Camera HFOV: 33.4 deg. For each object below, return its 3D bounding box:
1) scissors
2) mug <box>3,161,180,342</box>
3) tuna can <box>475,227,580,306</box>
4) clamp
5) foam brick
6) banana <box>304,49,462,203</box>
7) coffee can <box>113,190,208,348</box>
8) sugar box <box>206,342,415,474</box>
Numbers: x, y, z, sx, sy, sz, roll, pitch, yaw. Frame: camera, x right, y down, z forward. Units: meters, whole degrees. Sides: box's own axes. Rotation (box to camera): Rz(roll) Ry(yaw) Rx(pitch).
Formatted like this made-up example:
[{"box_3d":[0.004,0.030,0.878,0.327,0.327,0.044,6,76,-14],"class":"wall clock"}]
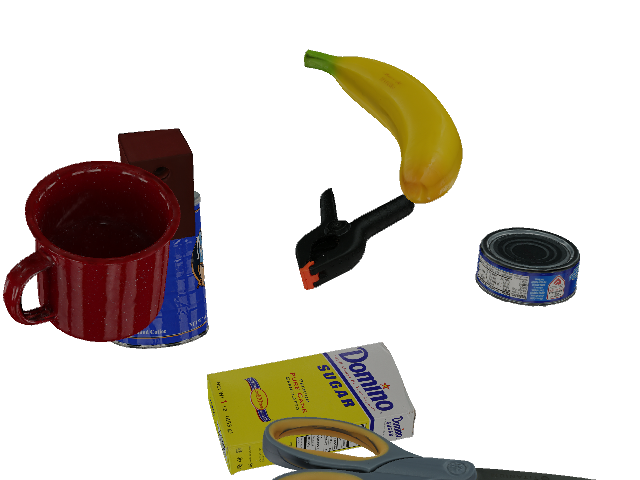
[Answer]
[{"box_3d":[0.057,0.131,0.546,0.202,0.016,0.096,10,27,19],"class":"scissors"},{"box_3d":[-0.146,0.015,0.668,0.093,0.082,0.117,36,48,23],"class":"mug"},{"box_3d":[0.176,0.021,0.907,0.086,0.034,0.086,2,26,-1],"class":"tuna can"},{"box_3d":[0.033,-0.007,1.207,0.120,0.039,0.171,-5,36,28],"class":"clamp"},{"box_3d":[-0.133,-0.045,0.871,0.053,0.078,0.051,-9,32,-16],"class":"foam brick"},{"box_3d":[0.050,-0.073,0.675,0.069,0.037,0.198,-8,32,-17],"class":"banana"},{"box_3d":[-0.167,0.025,1.067,0.103,0.140,0.103,-2,14,0],"class":"coffee can"},{"box_3d":[-0.010,0.152,0.986,0.176,0.048,0.093,-12,43,-11],"class":"sugar box"}]
